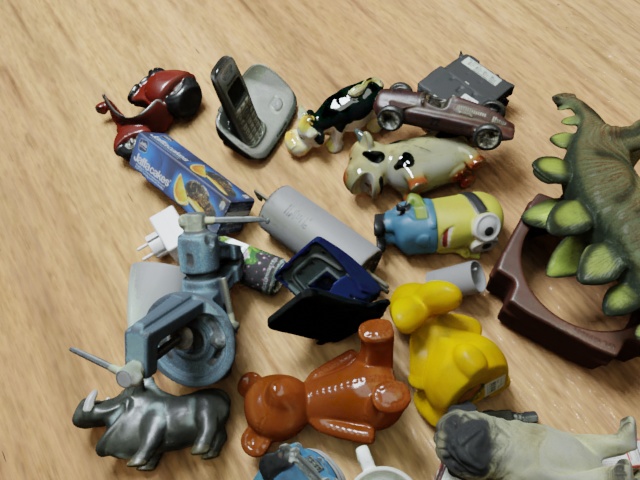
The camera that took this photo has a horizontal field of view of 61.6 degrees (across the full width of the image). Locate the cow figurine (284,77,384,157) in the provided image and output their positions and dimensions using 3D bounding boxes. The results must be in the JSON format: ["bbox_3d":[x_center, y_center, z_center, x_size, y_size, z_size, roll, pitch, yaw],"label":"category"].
[{"bbox_3d":[0.023,-0.188,0.830,0.167,0.098,0.068,-27,71,-9],"label":"cow figurine"}]

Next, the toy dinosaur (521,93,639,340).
[{"bbox_3d":[0.358,-0.014,0.628,0.199,0.105,0.472,-15,55,4],"label":"toy dinosaur"}]

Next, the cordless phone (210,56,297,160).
[{"bbox_3d":[-0.109,-0.225,0.809,0.089,0.184,0.146,21,68,18],"label":"cordless phone"}]

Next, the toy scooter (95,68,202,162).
[{"bbox_3d":[-0.291,-0.220,0.882,0.135,0.075,0.184,32,75,20],"label":"toy scooter"}]

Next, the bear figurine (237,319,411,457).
[{"bbox_3d":[-0.004,0.179,0.638,0.196,0.131,0.120,-3,49,-4],"label":"bear figurine"}]

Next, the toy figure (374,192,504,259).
[{"bbox_3d":[0.165,-0.025,0.749,0.180,0.082,0.089,-3,65,5],"label":"toy figure"}]

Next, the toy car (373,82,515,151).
[{"bbox_3d":[0.176,-0.181,0.765,0.202,0.053,0.089,14,41,13],"label":"toy car"}]

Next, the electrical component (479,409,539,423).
[{"bbox_3d":[0.213,0.239,0.634,0.102,0.045,0.078,0,65,4],"label":"electrical component"}]

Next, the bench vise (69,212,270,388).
[{"bbox_3d":[-0.156,0.084,0.621,0.129,0.240,0.223,12,106,13],"label":"bench vise"}]

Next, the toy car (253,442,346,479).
[{"bbox_3d":[-0.023,0.285,0.593,0.109,0.161,0.103,34,26,26],"label":"toy car"}]

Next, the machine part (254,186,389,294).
[{"bbox_3d":[-0.002,-0.002,0.750,0.243,0.079,0.079,37,72,19],"label":"machine part"}]

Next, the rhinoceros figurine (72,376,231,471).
[{"bbox_3d":[-0.206,0.221,0.658,0.190,0.073,0.112,-3,65,2],"label":"rhinoceros figurine"}]

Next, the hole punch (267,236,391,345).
[{"bbox_3d":[0.006,0.067,0.676,0.115,0.142,0.092,22,46,-27],"label":"hole punch"}]

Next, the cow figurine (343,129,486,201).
[{"bbox_3d":[0.126,-0.116,0.794,0.195,0.085,0.127,-19,62,-9],"label":"cow figurine"}]

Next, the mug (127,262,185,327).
[{"bbox_3d":[-0.211,0.093,0.726,0.109,0.081,0.107,16,71,-25],"label":"mug"}]

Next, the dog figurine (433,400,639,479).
[{"bbox_3d":[0.223,0.257,0.553,0.191,0.121,0.172,-8,89,34],"label":"dog figurine"}]

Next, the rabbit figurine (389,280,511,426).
[{"bbox_3d":[0.135,0.117,0.657,0.122,0.162,0.173,-31,48,2],"label":"rabbit figurine"}]

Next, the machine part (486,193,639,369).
[{"bbox_3d":[0.338,0.047,0.698,0.202,0.087,0.201,29,69,15],"label":"machine part"}]

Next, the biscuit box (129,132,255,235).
[{"bbox_3d":[-0.195,-0.087,0.800,0.203,0.063,0.059,36,113,20],"label":"biscuit box"}]

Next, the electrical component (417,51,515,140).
[{"bbox_3d":[0.219,-0.223,0.855,0.134,0.058,0.115,-38,66,-14],"label":"electrical component"}]
